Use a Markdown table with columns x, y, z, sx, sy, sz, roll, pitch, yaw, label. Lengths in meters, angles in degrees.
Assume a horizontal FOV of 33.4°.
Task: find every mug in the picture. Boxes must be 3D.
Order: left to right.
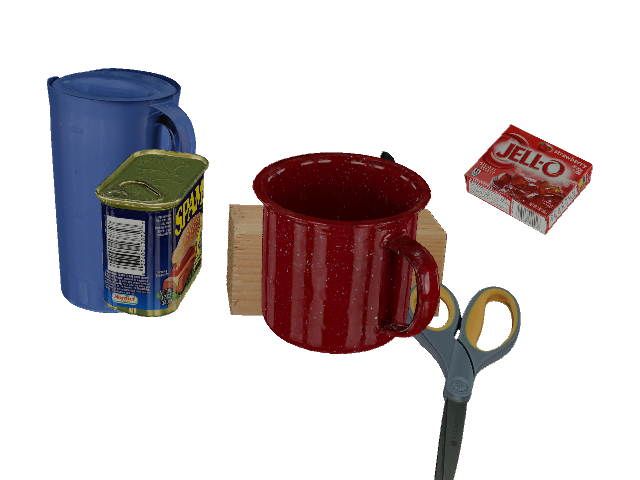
| x | y | z | sx | sy | sz | roll | pitch | yaw | label |
| --- | --- | --- | --- | --- | --- | --- | --- | --- | --- |
| 0.018 | 0.011 | 0.567 | 0.093 | 0.081 | 0.117 | -21 | 35 | -39 | mug |

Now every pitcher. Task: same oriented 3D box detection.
| x | y | z | sx | sy | sz | roll | pitch | yaw | label |
| --- | --- | --- | --- | --- | --- | --- | --- | --- | --- |
| -0.208 | -0.049 | 1.107 | 0.145 | 0.243 | 0.149 | 1 | 22 | -10 | pitcher |

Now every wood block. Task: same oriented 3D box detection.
| x | y | z | sx | sy | sz | roll | pitch | yaw | label |
| --- | --- | --- | --- | --- | --- | --- | --- | --- | --- |
| 0.012 | 0.020 | 1.067 | 0.206 | 0.091 | 0.090 | 1 | 18 | -8 | wood block |

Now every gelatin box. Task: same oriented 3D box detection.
| x | y | z | sx | sy | sz | roll | pitch | yaw | label |
| --- | --- | --- | --- | --- | --- | --- | --- | --- | --- |
| 0.186 | -0.057 | 0.960 | 0.089 | 0.073 | 0.030 | 32 | -25 | 27 | gelatin box |

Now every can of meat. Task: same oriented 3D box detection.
| x | y | z | sx | sy | sz | roll | pitch | yaw | label |
| --- | --- | --- | --- | --- | --- | --- | --- | --- | --- |
| -0.114 | -0.006 | 0.733 | 0.057 | 0.084 | 0.102 | 7 | 24 | 7 | can of meat |

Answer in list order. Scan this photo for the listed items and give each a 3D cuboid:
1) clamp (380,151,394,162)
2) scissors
| x | y | z | sx | sy | sz | roll | pitch | yaw | label |
| --- | --- | --- | --- | --- | --- | --- | --- | --- | --- |
| 0.063 | -0.021 | 1.251 | 0.164 | 0.036 | 0.210 | -14 | 51 | -28 | clamp |
| 0.082 | 0.094 | 0.755 | 0.096 | 0.016 | 0.201 | 23 | 46 | 16 | scissors |
